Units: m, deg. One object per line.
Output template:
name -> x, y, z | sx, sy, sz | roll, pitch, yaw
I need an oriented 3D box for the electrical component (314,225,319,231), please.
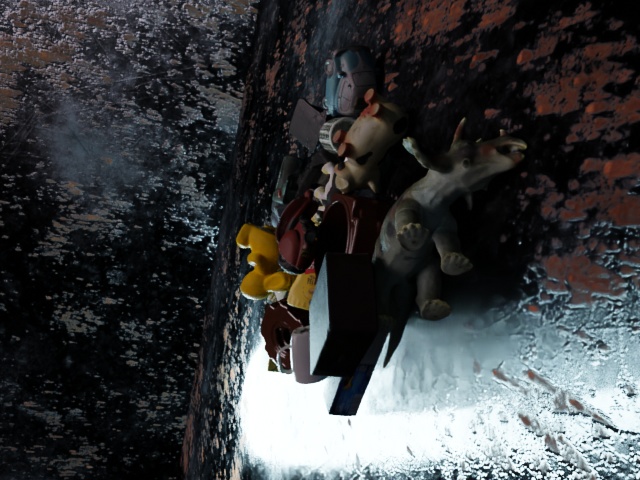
electrical component -> -0.002, -0.004, 1.206 | 0.021, 0.094, 0.063 | -131, 48, -59

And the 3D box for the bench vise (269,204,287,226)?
bench vise -> -0.068, 0.020, 1.375 | 0.224, 0.129, 0.240 | 19, 120, 62

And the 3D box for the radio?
radio -> 0.030, 0.120, 0.831 | 0.229, 0.073, 0.131 | 106, 165, -59

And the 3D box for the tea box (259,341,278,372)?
tea box -> -0.112, 0.266, 1.449 | 0.098, 0.068, 0.169 | 169, 111, -70

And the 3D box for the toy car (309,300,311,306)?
toy car -> 0.016, 0.169, 1.050 | 0.202, 0.053, 0.089 | 78, -178, -70

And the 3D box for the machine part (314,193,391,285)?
machine part -> 0.058, 0.014, 1.038 | 0.201, 0.087, 0.201 | -148, 67, -70

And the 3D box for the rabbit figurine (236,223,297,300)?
rabbit figurine -> -0.118, 0.063, 1.237 | 0.173, 0.163, 0.122 | -66, -22, 7

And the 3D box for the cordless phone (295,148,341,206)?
cordless phone -> 0.007, -0.181, 1.316 | 0.146, 0.089, 0.184 | 123, 161, -45

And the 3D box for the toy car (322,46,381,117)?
toy car -> 0.069, -0.322, 1.145 | 0.103, 0.109, 0.161 | 57, 147, 38

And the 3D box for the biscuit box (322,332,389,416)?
biscuit box -> 0.061, 0.223, 0.970 | 0.063, 0.059, 0.202 | -118, 41, -59

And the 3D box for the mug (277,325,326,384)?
mug -> -0.036, 0.238, 1.135 | 0.081, 0.110, 0.107 | -43, -55, -73

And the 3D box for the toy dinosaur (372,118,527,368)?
toy dinosaur -> 0.135, 0.005, 0.780 | 0.404, 0.131, 0.192 | 112, 171, -45

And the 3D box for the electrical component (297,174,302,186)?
electrical component -> -0.029, -0.126, 1.418 | 0.119, 0.048, 0.074 | -108, 33, -54

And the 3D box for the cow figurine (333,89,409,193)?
cow figurine -> 0.092, -0.167, 1.002 | 0.195, 0.127, 0.086 | -52, 32, 30

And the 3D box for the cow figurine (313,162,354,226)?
cow figurine -> 0.031, -0.084, 1.201 | 0.098, 0.068, 0.167 | -115, 36, -48

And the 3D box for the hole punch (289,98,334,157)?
hole punch -> -0.005, -0.300, 1.402 | 0.116, 0.092, 0.142 | 49, 131, 28

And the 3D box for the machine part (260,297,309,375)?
machine part -> -0.068, 0.223, 1.244 | 0.180, 0.056, 0.179 | 12, 107, 43

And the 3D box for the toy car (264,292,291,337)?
toy car -> -0.096, 0.231, 1.366 | 0.073, 0.056, 0.201 | 162, 96, -69

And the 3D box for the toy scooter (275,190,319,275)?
toy scooter -> -0.041, -0.025, 1.102 | 0.135, 0.075, 0.184 | -58, 28, 26

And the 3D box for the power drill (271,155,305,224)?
power drill -> -0.087, -0.130, 1.567 | 0.207, 0.086, 0.232 | -144, 67, -78
